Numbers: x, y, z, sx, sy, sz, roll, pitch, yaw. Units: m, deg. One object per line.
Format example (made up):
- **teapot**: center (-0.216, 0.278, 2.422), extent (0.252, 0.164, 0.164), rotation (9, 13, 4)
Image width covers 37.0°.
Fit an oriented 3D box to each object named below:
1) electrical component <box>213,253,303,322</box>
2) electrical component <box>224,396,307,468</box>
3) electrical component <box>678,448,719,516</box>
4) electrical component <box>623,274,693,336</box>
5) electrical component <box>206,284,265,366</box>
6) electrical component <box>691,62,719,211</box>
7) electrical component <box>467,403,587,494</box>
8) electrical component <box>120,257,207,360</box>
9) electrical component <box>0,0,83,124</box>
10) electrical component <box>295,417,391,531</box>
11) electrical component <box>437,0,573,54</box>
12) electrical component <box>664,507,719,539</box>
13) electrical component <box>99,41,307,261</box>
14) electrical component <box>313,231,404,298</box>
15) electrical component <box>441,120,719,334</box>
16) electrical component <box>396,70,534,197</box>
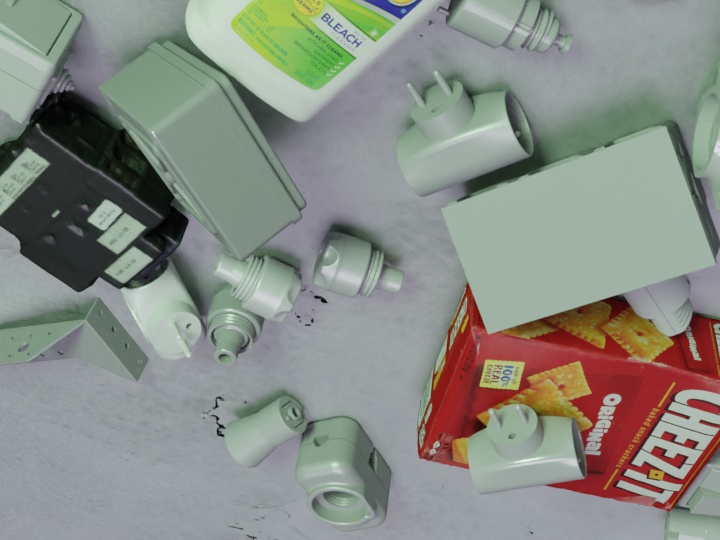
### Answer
- **electrical component**: center (-0.077, 0.009, 0.790), extent (0.062, 0.043, 0.043), rotation (26, 131, -14)
- **electrical component**: center (-0.077, 0.134, 0.911), extent (0.065, 0.044, 0.044), rotation (-34, 120, 28)
- **electrical component**: center (0.308, 0.163, 0.863), extent (0.096, 0.061, 0.061), rotation (13, 134, -3)
- **electrical component**: center (0.205, 0.011, 0.747), extent (0.043, 0.043, 0.081), rotation (-23, 126, 27)
- **electrical component**: center (-0.096, 0.044, 0.813), extent (0.043, 0.062, 0.043), rotation (4, 134, 5)
- **electrical component**: center (0.237, -0.112, 0.594), extent (0.062, 0.089, 0.150), rotation (8, 134, 1)
- **electrical component**: center (0.114, 0.122, 0.765), extent (0.077, 0.043, 0.079), rotation (-13, 130, 18)
- **electrical component**: center (-0.143, 0.036, 0.805), extent (0.044, 0.079, 0.077), rotation (-29, 130, -9)
- **electrical component**: center (-0.215, -0.142, 0.657), extent (0.096, 0.061, 0.061), rotation (29, 131, -18)
- **electrical component**: center (-0.014, 0.181, 0.932), extent (0.054, 0.059, 0.095), rotation (-15, 129, 21)
- **electrical component**: center (0.086, -0.146, 0.620), extent (0.078, 0.040, 0.040), rotation (23, 132, -12)
- **electrical component**: center (0.293, 0.228, 0.942), extent (0.046, 0.040, 0.040), rotation (6, 134, 11)
- **electrical component**: center (-0.098, -0.075, 0.665), extent (0.056, 0.109, 0.108), rotation (-39, 126, -10)
- **electrical component**: center (0.000, 0.000, 0.770), extent (0.062, 0.043, 0.043), rotation (18, 133, -10)
- **electrical component**: center (0.143, -0.027, 0.691), extent (0.150, 0.062, 0.089), rotation (-19, 94, 25)
- **electrical component**: center (0.057, -0.091, 0.673), extent (0.077, 0.044, 0.079), rotation (-20, 127, 25)
